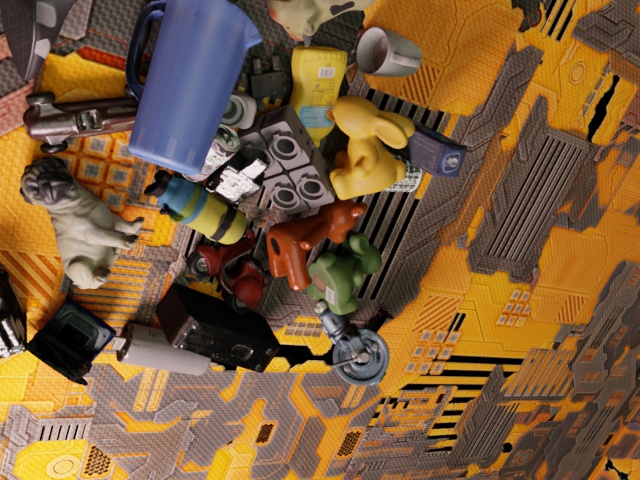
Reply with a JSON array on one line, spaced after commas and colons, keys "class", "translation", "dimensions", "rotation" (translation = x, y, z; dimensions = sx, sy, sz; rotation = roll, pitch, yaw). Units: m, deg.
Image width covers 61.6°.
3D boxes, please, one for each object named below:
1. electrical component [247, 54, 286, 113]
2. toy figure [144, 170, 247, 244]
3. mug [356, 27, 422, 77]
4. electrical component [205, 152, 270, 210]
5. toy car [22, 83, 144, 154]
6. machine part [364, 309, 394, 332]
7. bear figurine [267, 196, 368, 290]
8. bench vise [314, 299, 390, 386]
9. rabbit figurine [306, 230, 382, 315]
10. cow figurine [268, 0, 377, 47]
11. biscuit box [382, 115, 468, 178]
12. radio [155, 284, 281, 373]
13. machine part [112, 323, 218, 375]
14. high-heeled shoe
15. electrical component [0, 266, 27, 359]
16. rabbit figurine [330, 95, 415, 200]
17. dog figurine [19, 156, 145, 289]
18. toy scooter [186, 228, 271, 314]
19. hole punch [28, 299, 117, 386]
[{"class": "electrical component", "translation": [-0.090, -0.266, 0.918], "dimensions": [0.063, 0.021, 0.093], "rotation": [-15, 122, -20]}, {"class": "toy figure", "translation": [-0.211, -0.052, 0.934], "dimensions": [0.180, 0.089, 0.082], "rotation": [36, 95, -36]}, {"class": "mug", "translation": [0.138, -0.327, 0.955], "dimensions": [0.107, 0.110, 0.080], "rotation": [-7, 114, -39]}, {"class": "electrical component", "translation": [-0.132, -0.112, 0.908], "dimensions": [0.074, 0.048, 0.119], "rotation": [32, 127, -24]}, {"class": "toy car", "translation": [-0.339, -0.186, 0.817], "dimensions": [0.202, 0.053, 0.089], "rotation": [-11, 118, -20]}, {"class": "machine part", "translation": [0.117, 0.223, 1.276], "dimensions": [0.139, 0.084, 0.039], "rotation": [-48, 115, -8]}, {"class": "bear figurine", "translation": [-0.002, -0.007, 1.037], "dimensions": [0.196, 0.120, 0.131], "rotation": [-23, 117, -28]}, {"class": "bench vise", "translation": [0.069, 0.214, 1.134], "dimensions": [0.129, 0.240, 0.223], "rotation": [-25, 85, -4]}, {"class": "rabbit figurine", "translation": [0.058, 0.047, 1.138], "dimensions": [0.170, 0.121, 0.158], "rotation": [-27, 121, -34]}, {"class": "cow figurine", "translation": [0.008, -0.391, 0.864], "dimensions": [0.195, 0.086, 0.127], "rotation": [-21, 119, -17]}, {"class": "biscuit box", "translation": [0.180, -0.178, 0.995], "dimensions": [0.059, 0.203, 0.062], "rotation": [-1, 118, -30]}, {"class": "radio", "translation": [-0.194, 0.174, 1.046], "dimensions": [0.229, 0.131, 0.073], "rotation": [26, 101, -36]}, {"class": "machine part", "translation": [-0.301, 0.214, 1.047], "dimensions": [0.243, 0.079, 0.079], "rotation": [21, 106, -33]}, {"class": "high-heeled shoe", "translation": [-0.344, -0.337, 0.736], "dimensions": [0.145, 0.086, 0.248], "rotation": [-27, 152, -50]}, {"class": "electrical component", "translation": [-0.511, 0.121, 0.850], "dimensions": [0.058, 0.134, 0.114], "rotation": [-18, 122, -18]}, {"class": "rabbit figurine", "translation": [0.081, -0.172, 0.944], "dimensions": [0.163, 0.122, 0.173], "rotation": [-6, 116, 27]}, {"class": "dog figurine", "translation": [-0.406, -0.021, 0.860], "dimensions": [0.190, 0.121, 0.172], "rotation": [36, 94, -23]}, {"class": "toy scooter", "translation": [-0.155, 0.053, 1.036], "dimensions": [0.135, 0.075, 0.183], "rotation": [-43, 124, -4]}, {"class": "hole punch", "translation": [-0.437, 0.178, 0.943], "dimensions": [0.142, 0.092, 0.116], "rotation": [39, 134, -17]}]
